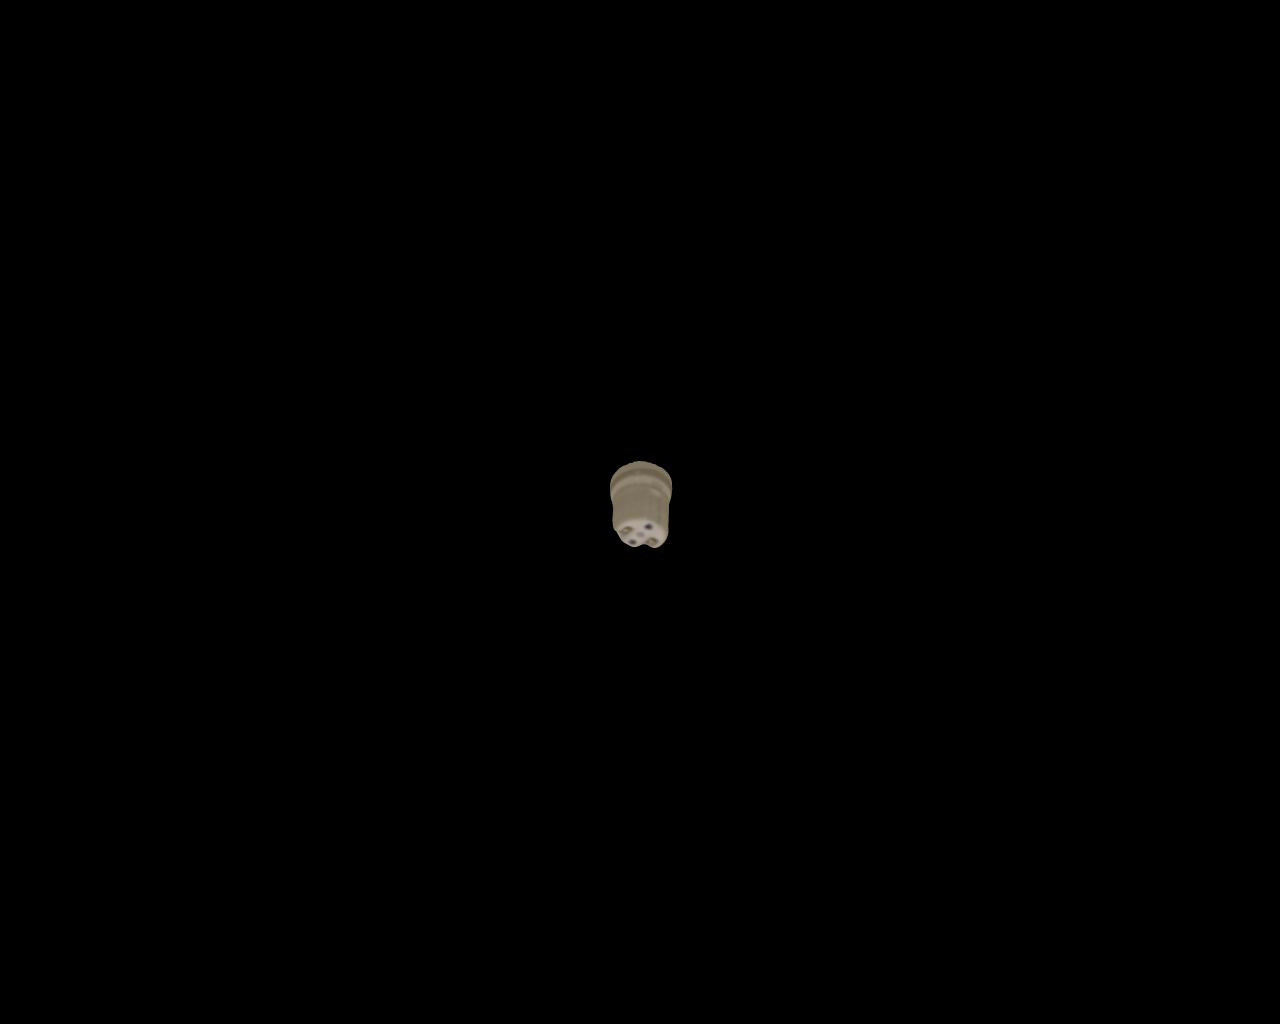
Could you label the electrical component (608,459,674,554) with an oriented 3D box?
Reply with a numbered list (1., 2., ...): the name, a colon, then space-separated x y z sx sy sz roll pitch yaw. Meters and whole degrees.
1. electrical component: 0.001 -0.003 0.650 0.040 0.046 0.040 0 -43 0
